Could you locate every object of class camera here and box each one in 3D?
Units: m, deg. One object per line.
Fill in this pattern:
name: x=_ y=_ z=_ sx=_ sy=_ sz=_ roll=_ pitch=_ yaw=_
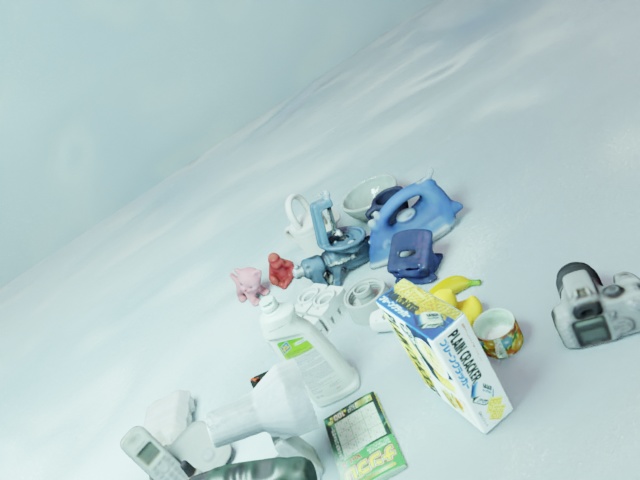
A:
camera: x=0.438 y=0.084 z=0.916 sx=0.143 sy=0.101 sz=0.137 roll=-21 pitch=29 yaw=21

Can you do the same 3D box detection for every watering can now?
watering can: x=-0.023 y=-0.040 z=1.498 sx=0.172 sy=0.194 sz=0.101 roll=-24 pitch=28 yaw=15

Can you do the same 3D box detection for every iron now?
iron: x=0.197 y=-0.052 z=1.347 sx=0.258 sy=0.142 sz=0.118 roll=-34 pitch=27 yaw=-4

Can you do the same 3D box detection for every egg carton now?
egg carton: x=-0.323 y=0.394 z=1.228 sx=0.107 sy=0.069 sz=0.150 roll=-29 pitch=27 yaw=6

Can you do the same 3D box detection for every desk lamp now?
desk lamp: x=-0.076 y=0.321 z=0.933 sx=0.203 sy=0.214 sz=0.117 roll=-34 pitch=27 yaw=-4

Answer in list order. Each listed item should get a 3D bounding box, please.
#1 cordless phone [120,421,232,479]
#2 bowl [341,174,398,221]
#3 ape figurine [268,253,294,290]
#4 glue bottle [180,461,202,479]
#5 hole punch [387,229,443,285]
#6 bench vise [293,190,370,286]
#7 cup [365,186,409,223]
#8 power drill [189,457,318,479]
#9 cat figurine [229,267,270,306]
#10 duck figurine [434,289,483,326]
cordless phone: x=-0.265 y=0.385 z=1.055 sx=0.093 sy=0.185 sz=0.148 roll=1 pitch=42 yaw=47
bowl: x=0.145 y=-0.103 z=1.560 sx=0.167 sy=0.075 sz=0.167 roll=-25 pitch=28 yaw=14
ape figurine: x=-0.108 y=0.073 z=1.511 sx=0.078 sy=0.092 sz=0.076 roll=-32 pitch=27 yaw=1
glue bottle: x=-0.174 y=0.413 z=0.928 sx=0.037 sy=0.173 sz=0.078 roll=-7 pitch=37 yaw=40
hole punch: x=0.203 y=0.037 z=1.249 sx=0.108 sy=0.091 sz=0.101 roll=-7 pitch=36 yaw=39
bench vise: x=0.019 y=0.006 z=1.349 sx=0.208 sy=0.220 sz=0.121 roll=-45 pitch=30 yaw=-23
cup: x=0.178 y=-0.067 z=1.443 sx=0.118 sy=0.095 sz=0.091 roll=-35 pitch=27 yaw=-6
power drill: x=-0.091 y=0.398 z=0.827 sx=0.229 sy=0.209 sz=0.075 roll=-26 pitch=28 yaw=12
cat figurine: x=-0.193 y=0.110 z=1.511 sx=0.127 sy=0.118 sz=0.067 roll=4 pitch=44 yaw=49
duck figurine: x=0.244 y=0.126 z=1.064 sx=0.104 sy=0.086 sz=0.077 roll=-30 pitch=27 yaw=5
